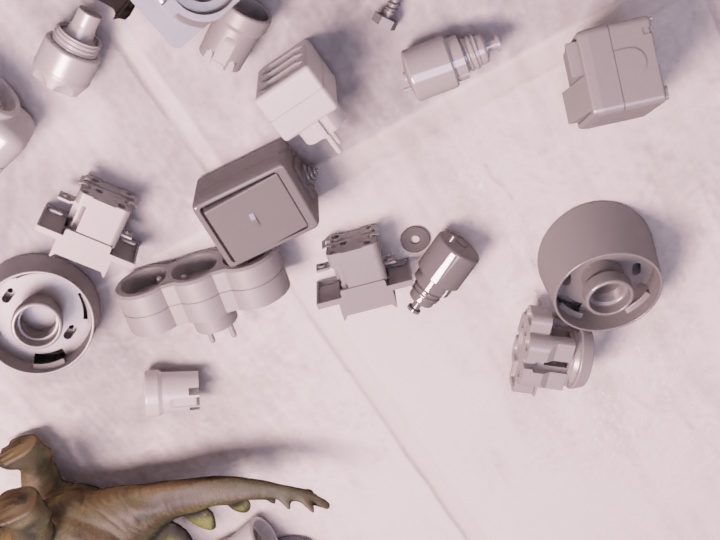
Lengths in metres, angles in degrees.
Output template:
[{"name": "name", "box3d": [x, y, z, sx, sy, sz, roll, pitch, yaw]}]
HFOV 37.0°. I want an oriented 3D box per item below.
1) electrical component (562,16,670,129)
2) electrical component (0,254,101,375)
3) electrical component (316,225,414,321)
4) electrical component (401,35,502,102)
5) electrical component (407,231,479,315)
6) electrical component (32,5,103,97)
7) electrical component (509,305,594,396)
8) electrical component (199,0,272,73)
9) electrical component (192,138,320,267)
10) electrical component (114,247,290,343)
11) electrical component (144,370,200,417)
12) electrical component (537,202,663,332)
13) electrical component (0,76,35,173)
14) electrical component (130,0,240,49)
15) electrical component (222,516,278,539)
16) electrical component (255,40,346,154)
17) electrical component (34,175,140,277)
[{"name": "electrical component", "box3d": [0.181, -0.141, 0.789, 0.061, 0.096, 0.061, -12, 89, 4]}, {"name": "electrical component", "box3d": [-0.265, 0.037, 0.888, 0.099, 0.064, 0.099, -4, 108, -11]}, {"name": "electrical component", "box3d": [0.000, 0.000, 0.882, 0.081, 0.042, 0.063, -15, 117, 4]}, {"name": "electrical component", "box3d": [0.067, -0.155, 0.800, 0.078, 0.040, 0.040, -20, 118, 7]}, {"name": "electrical component", "box3d": [0.065, 0.004, 0.888, 0.040, 0.040, 0.078, 27, 114, -17]}, {"name": "electrical component", "box3d": [-0.208, -0.161, 0.779, 0.043, 0.043, 0.062, 26, 114, -17]}, {"name": "electrical component", "box3d": [0.166, 0.071, 0.922, 0.057, 0.058, 0.078, 8, 118, -4]}, {"name": "electrical component", "box3d": [-0.092, -0.173, 0.782, 0.040, 0.040, 0.046, 25, 121, -16]}, {"name": "electrical component", "box3d": [-0.074, -0.054, 0.836, 0.096, 0.061, 0.061, -25, 118, 10]}, {"name": "electrical component", "box3d": [-0.124, 0.028, 0.884, 0.138, 0.052, 0.073, -15, 119, 6]}, {"name": "electrical component", "box3d": [-0.163, 0.106, 0.933, 0.046, 0.040, 0.040, -3, 119, -9]}, {"name": "electrical component", "box3d": [0.201, 0.001, 0.895, 0.099, 0.064, 0.099, -3, 133, -3]}, {"name": "electrical component", "box3d": [-0.292, -0.116, 0.793, 0.059, 0.053, 0.095, -39, 114, 17]}, {"name": "electrical component", "box3d": [-0.087, -0.247, 0.705, 0.186, 0.060, 0.105, -41, 114, 3]}, {"name": "electrical component", "box3d": [-0.116, 0.269, 1.026, 0.065, 0.044, 0.044, -31, 116, 19]}, {"name": "electrical component", "box3d": [-0.036, -0.119, 0.799, 0.047, 0.065, 0.076, -32, 116, 14]}, {"name": "electrical component", "box3d": [-0.209, -0.037, 0.849, 0.081, 0.042, 0.063, 23, 113, -16]}]
